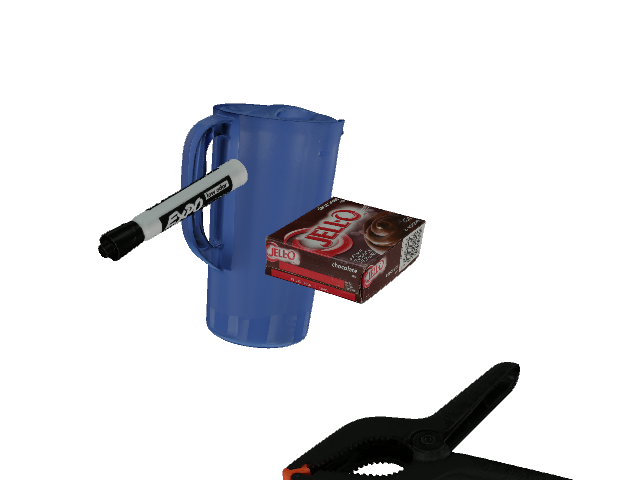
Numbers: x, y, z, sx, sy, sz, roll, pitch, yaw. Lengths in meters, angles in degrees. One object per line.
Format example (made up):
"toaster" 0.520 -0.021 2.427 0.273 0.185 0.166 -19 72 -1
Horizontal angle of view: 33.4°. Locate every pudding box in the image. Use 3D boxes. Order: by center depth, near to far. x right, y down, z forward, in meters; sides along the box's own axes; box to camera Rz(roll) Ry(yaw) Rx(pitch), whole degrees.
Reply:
"pudding box" 0.021 0.005 0.864 0.090 0.039 0.113 17 25 25

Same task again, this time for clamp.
"clamp" 0.076 0.145 0.740 0.210 0.036 0.164 -6 28 -5

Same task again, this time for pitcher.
"pitcher" -0.063 -0.018 1.091 0.149 0.243 0.145 7 12 2

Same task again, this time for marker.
"marker" -0.095 -0.020 0.695 0.020 0.020 0.120 0 27 47
